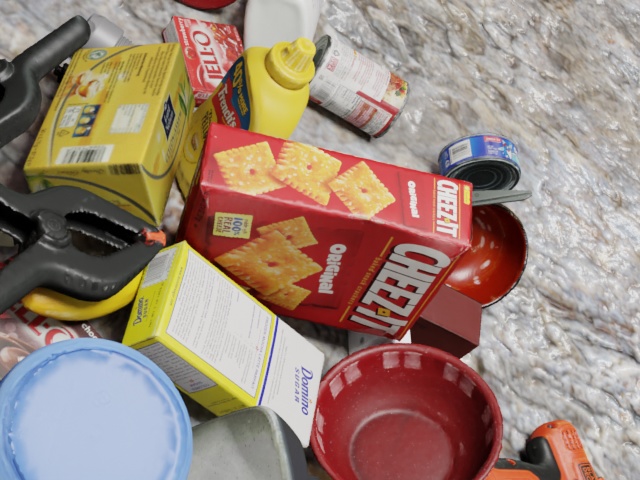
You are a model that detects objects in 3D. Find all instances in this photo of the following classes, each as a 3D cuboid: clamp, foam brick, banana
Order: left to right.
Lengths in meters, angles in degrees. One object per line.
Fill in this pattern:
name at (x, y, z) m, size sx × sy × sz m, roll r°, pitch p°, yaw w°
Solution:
clamp at (-0.246, -0.129, 0.852) m, size 0.120 × 0.039 × 0.171 m, roll -8°, pitch 50°, yaw 1°
clamp at (-0.193, 0.008, 0.733) m, size 0.209 × 0.036 × 0.164 m, roll 12°, pitch 46°, yaw -43°
banana at (-0.165, 0.022, 0.831) m, size 0.069 × 0.037 × 0.197 m, roll 28°, pitch 25°, yaw -3°
foam brick at (0.108, 0.075, 1.012) m, size 0.078 × 0.053 × 0.051 m, roll 28°, pitch 48°, yaw -19°

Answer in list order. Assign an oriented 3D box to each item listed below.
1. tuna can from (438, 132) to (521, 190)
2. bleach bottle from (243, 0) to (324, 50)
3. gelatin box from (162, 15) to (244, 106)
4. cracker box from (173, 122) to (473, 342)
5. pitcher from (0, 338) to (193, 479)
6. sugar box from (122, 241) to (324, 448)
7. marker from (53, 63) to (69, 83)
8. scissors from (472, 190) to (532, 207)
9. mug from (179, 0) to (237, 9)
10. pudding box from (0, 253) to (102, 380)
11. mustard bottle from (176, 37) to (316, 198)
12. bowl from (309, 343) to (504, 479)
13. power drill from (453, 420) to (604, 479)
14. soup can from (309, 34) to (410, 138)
tuna can at (0.170, -0.076, 1.137) m, size 0.086 × 0.086 × 0.034 m, roll 15°, pitch 55°, yaw -29°
bleach bottle at (-0.020, -0.277, 1.136) m, size 0.068 × 0.103 × 0.250 m, roll 10°, pitch 40°, yaw 6°
gelatin box at (-0.107, -0.170, 1.033) m, size 0.073 × 0.030 × 0.089 m, roll 1°, pitch 61°, yaw -36°
cracker box at (-0.006, 0.001, 0.864) m, size 0.213 × 0.164 × 0.072 m, roll 13°, pitch 55°, yaw -10°
pitcher at (-0.176, 0.142, 0.622) m, size 0.149 × 0.243 × 0.145 m, roll -23°, pitch 78°, yaw -37°
sugar box at (-0.071, 0.088, 0.841) m, size 0.176 × 0.048 × 0.093 m, roll 45°, pitch 41°, yaw -34°
marker at (-0.181, -0.127, 0.957) m, size 0.121 × 0.020 × 0.020 m, roll 24°, pitch 50°, yaw -23°
scissors at (0.091, -0.019, 1.008) m, size 0.202 × 0.016 × 0.096 m, roll 10°, pitch 67°, yaw 18°
mug at (-0.124, -0.287, 1.067) m, size 0.117 × 0.093 × 0.081 m, roll 2°, pitch 61°, yaw 0°
pudding box at (-0.218, 0.073, 0.780) m, size 0.113 × 0.039 × 0.089 m, roll 50°, pitch 44°, yaw 1°
mustard bottle at (-0.060, -0.108, 0.911) m, size 0.058 × 0.192 × 0.096 m, roll 12°, pitch 55°, yaw -30°
bowl at (0.069, 0.166, 0.893) m, size 0.162 × 0.055 × 0.162 m, roll 0°, pitch 47°, yaw 0°
power drill at (0.191, 0.254, 0.953) m, size 0.187 × 0.057 × 0.184 m, roll 5°, pitch 55°, yaw -38°
soup can at (0.033, -0.158, 1.103) m, size 0.102 × 0.069 × 0.068 m, roll 28°, pitch 48°, yaw -18°
